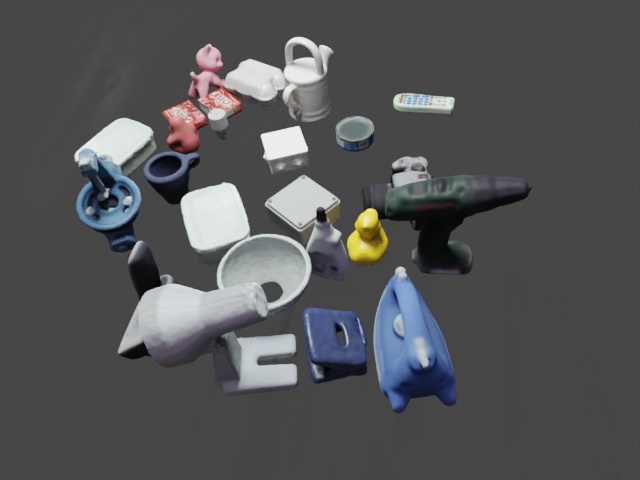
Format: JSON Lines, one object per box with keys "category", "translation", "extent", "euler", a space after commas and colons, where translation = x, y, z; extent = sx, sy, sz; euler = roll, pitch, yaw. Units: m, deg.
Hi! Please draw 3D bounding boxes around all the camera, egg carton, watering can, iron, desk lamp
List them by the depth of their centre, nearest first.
{"category": "desk lamp", "translation": [-0.146, 0.144, 0.873], "extent": [0.203, 0.214, 0.118], "euler": [-7, 50, 1]}
{"category": "iron", "translation": [0.139, 0.130, 0.903], "extent": [0.118, 0.142, 0.258], "euler": [-8, 50, -1]}
{"category": "camera", "translation": [0.150, -0.096, 1.116], "extent": [0.136, 0.101, 0.143], "euler": [-5, 50, 2]}
{"category": "watering can", "translation": [-0.030, -0.379, 1.309], "extent": [0.100, 0.194, 0.173], "euler": [6, 51, 11]}
{"category": "egg carton", "translation": [-0.155, -0.384, 1.407], "extent": [0.150, 0.069, 0.107], "euler": [24, 57, 24]}

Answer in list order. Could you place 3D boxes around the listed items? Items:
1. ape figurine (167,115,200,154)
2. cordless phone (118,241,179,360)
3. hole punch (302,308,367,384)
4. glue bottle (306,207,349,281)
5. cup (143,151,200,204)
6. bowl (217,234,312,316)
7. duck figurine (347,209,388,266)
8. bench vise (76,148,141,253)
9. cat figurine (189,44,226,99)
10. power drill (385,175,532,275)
{"category": "ape figurine", "translation": [-0.312, -0.243, 1.291], "extent": [0.078, 0.092, 0.076], "euler": [-32, 54, -19]}
{"category": "cordless phone", "translation": [-0.296, 0.101, 0.943], "extent": [0.094, 0.185, 0.147], "euler": [3, 51, 8]}
{"category": "hole punch", "translation": [0.025, 0.162, 0.921], "extent": [0.101, 0.091, 0.108], "euler": [-11, 50, -3]}
{"category": "glue bottle", "translation": [0.009, 0.004, 1.000], "extent": [0.078, 0.173, 0.037], "euler": [15, 53, 18]}
{"category": "cup", "translation": [-0.297, -0.128, 1.192], "extent": [0.118, 0.095, 0.091], "euler": [-29, 53, -18]}
{"category": "bowl", "translation": [-0.094, 0.074, 1.017], "extent": [0.167, 0.075, 0.167], "euler": [-3, 50, 4]}
{"category": "duck figurine", "translation": [0.088, -0.010, 1.061], "extent": [0.077, 0.086, 0.104], "euler": [8, 52, 12]}
{"category": "bench vise", "translation": [-0.427, -0.106, 1.105], "extent": [0.122, 0.220, 0.206], "euler": [-31, 54, -19]}
{"category": "cat figurine", "translation": [-0.284, -0.426, 1.424], "extent": [0.067, 0.118, 0.128], "euler": [17, 54, 19]}
{"category": "power drill", "translation": [0.226, -0.030, 0.984], "extent": [0.229, 0.209, 0.075], "euler": [1, 50, 7]}
